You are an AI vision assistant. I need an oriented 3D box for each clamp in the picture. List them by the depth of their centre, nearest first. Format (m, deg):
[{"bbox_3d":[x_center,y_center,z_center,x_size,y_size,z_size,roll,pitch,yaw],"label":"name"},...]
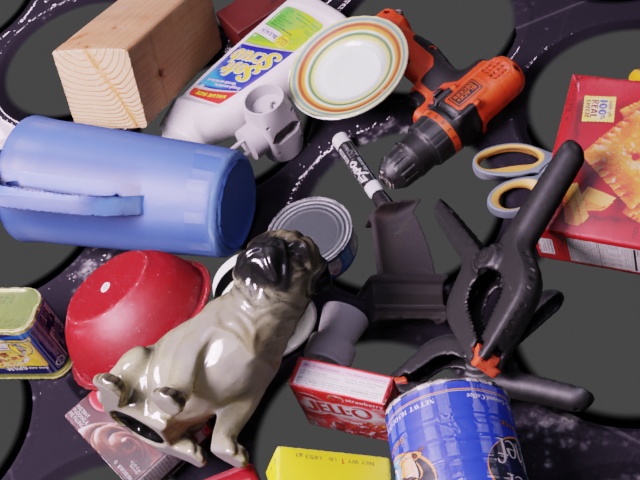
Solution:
[{"bbox_3d":[0.144,0.115,0.902,0.171,0.039,0.120,-23,40,6],"label":"clamp"},{"bbox_3d":[0.146,0.021,0.922,0.165,0.036,0.210,-20,46,49],"label":"clamp"}]

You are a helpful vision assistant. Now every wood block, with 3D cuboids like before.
[{"bbox_3d":[-0.194,-0.210,1.176,0.090,0.091,0.205,2,33,20],"label":"wood block"}]

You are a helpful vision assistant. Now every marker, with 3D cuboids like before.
[{"bbox_3d":[0.045,-0.066,1.084,0.020,0.020,0.121,-27,51,-4],"label":"marker"}]

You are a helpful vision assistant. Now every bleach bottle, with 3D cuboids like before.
[{"bbox_3d":[-0.079,-0.164,1.171,0.250,0.068,0.103,-43,53,-13],"label":"bleach bottle"}]

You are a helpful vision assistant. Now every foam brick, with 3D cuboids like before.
[{"bbox_3d":[-0.070,-0.254,1.241,0.078,0.051,0.053,-34,53,-9],"label":"foam brick"}]

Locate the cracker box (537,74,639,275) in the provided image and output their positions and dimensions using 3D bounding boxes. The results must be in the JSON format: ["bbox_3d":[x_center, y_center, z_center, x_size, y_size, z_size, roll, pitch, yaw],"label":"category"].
[{"bbox_3d":[0.311,-0.052,0.939,0.214,0.072,0.164,10,70,24],"label":"cracker box"}]

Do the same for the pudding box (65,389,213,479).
[{"bbox_3d":[-0.161,0.165,0.959,0.090,0.039,0.114,-43,53,-16],"label":"pudding box"}]

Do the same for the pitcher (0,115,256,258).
[{"bbox_3d":[-0.197,-0.047,1.070,0.243,0.145,0.149,7,56,19],"label":"pitcher"}]

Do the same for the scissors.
[{"bbox_3d":[0.244,-0.060,1.020,0.202,0.016,0.096,2,56,18],"label":"scissors"}]

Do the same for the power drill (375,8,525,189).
[{"bbox_3d":[0.091,-0.152,1.113,0.184,0.057,0.188,-40,54,-12],"label":"power drill"}]

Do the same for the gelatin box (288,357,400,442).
[{"bbox_3d":[0.024,0.137,0.901,0.089,0.073,0.030,9,57,23],"label":"gelatin box"}]

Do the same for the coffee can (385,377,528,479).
[{"bbox_3d":[0.109,0.191,0.815,0.103,0.103,0.140,-13,51,7],"label":"coffee can"}]

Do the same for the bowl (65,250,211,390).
[{"bbox_3d":[-0.183,0.061,0.998,0.162,0.055,0.162,-27,31,18],"label":"bowl"}]

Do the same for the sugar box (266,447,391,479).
[{"bbox_3d":[0.008,0.240,0.774,0.093,0.048,0.176,7,45,-10],"label":"sugar box"}]

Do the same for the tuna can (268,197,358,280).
[{"bbox_3d":[-0.007,0.001,1.039,0.086,0.033,0.086,-8,52,11],"label":"tuna can"}]

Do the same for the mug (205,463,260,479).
[{"bbox_3d":[-0.074,0.234,0.842,0.081,0.093,0.117,-22,22,-6],"label":"mug"}]

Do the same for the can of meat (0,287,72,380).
[{"bbox_3d":[-0.298,0.090,1.030,0.102,0.084,0.057,-2,53,16],"label":"can of meat"}]

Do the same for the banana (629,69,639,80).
[{"bbox_3d":[0.381,-0.119,1.012,0.198,0.037,0.069,18,43,27],"label":"banana"}]
